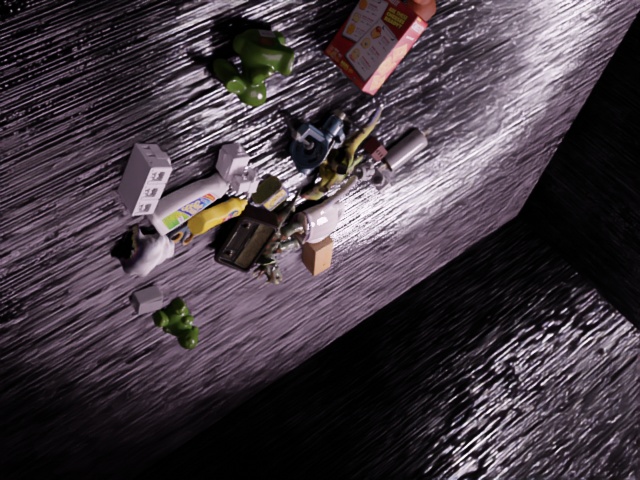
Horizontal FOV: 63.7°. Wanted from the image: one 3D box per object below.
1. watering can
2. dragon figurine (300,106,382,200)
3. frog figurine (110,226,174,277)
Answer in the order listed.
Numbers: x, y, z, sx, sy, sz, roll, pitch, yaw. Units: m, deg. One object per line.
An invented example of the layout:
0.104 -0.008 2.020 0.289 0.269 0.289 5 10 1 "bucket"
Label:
0.006 -0.094 1.862 0.226 0.105 0.339 -21 151 -34 "watering can"
0.081 -0.270 1.713 0.407 0.123 0.243 -43 173 13 "dragon figurine"
-0.468 0.040 1.419 0.158 0.124 0.137 25 95 -51 "frog figurine"
